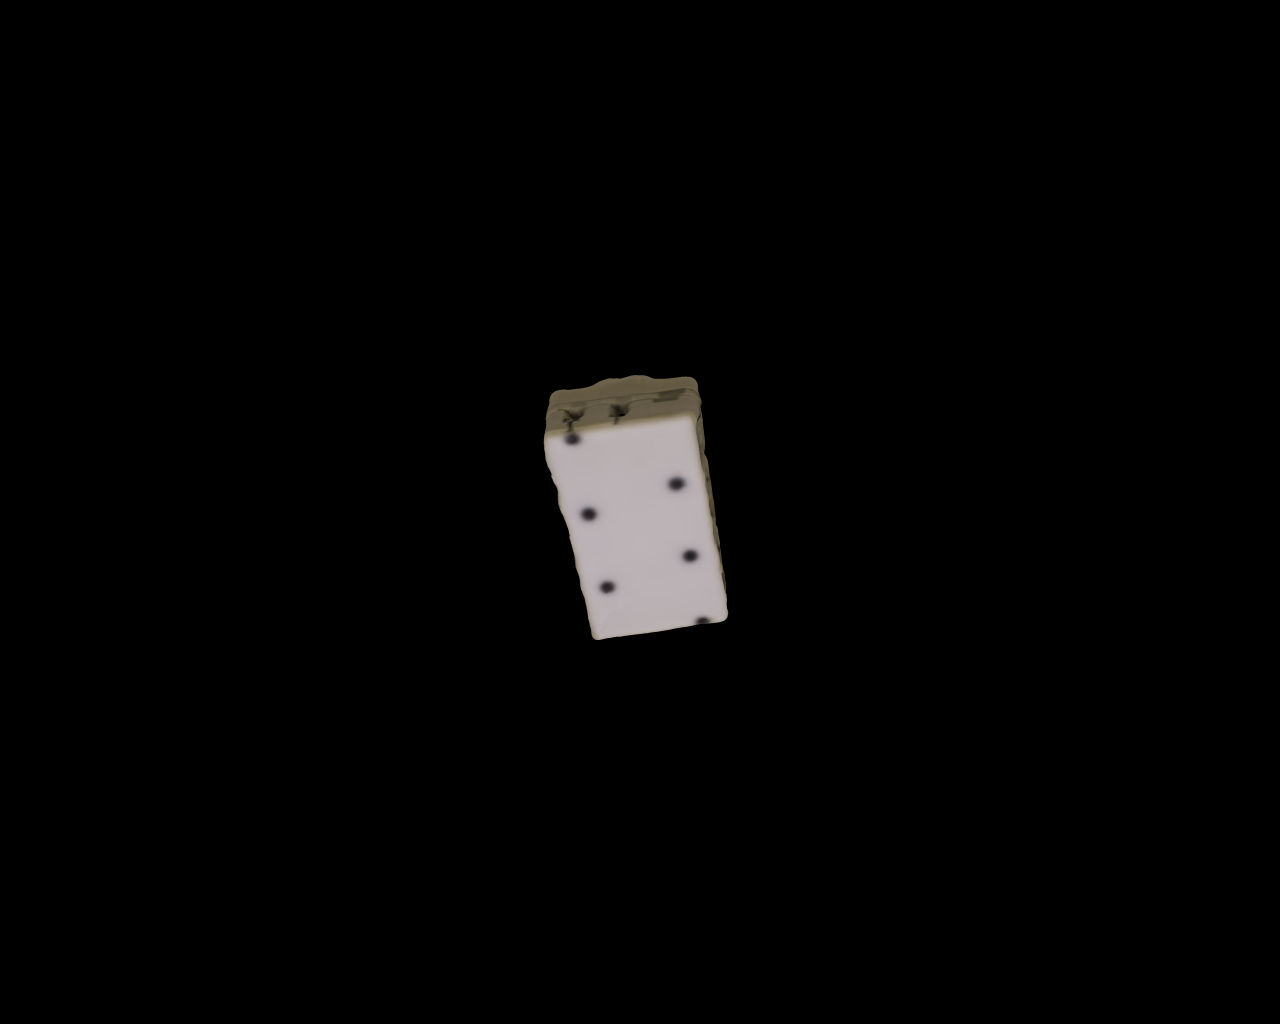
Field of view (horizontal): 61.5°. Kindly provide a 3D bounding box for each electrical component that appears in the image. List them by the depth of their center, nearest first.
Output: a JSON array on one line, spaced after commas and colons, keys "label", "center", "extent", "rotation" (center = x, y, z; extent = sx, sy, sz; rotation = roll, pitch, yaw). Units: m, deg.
[{"label": "electrical component", "center": [0.001, -0.003, 0.650], "extent": [0.089, 0.150, 0.062], "rotation": [-7, 32, 5]}]
